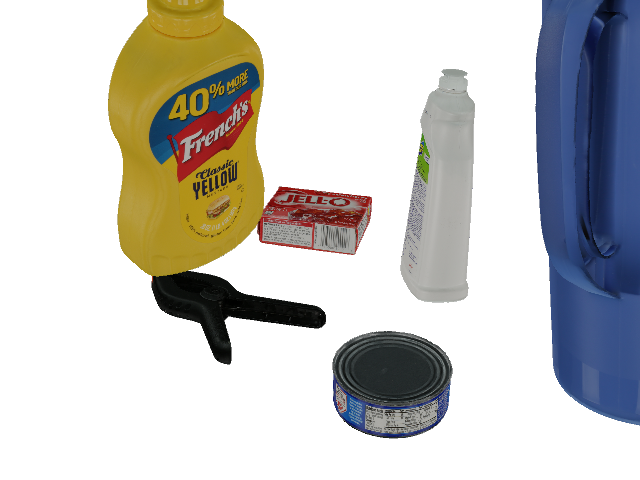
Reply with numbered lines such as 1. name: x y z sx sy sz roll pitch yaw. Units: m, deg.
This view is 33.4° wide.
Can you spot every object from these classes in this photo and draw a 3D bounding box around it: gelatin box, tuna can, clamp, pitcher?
1. gelatin box: -0.004 -0.020 0.948 0.089 0.030 0.073 8 25 11
2. tuna can: 0.051 0.103 0.770 0.086 0.034 0.086 0 31 0
3. clamp: -0.121 0.076 1.190 0.210 0.036 0.164 19 23 29
4. pitcher: 0.166 -0.030 0.528 0.149 0.243 0.145 -4 21 -1

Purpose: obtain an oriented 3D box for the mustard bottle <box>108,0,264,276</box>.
1. mustard bottle: -0.076 -0.073 0.616 0.096 0.192 0.058 -29 51 -31

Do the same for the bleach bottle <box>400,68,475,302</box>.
1. bleach bottle: 0.138 -0.064 1.193 0.068 0.251 0.102 -1 24 -12
